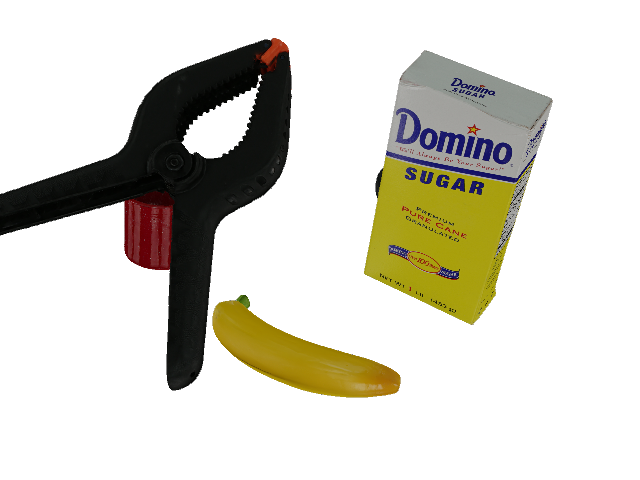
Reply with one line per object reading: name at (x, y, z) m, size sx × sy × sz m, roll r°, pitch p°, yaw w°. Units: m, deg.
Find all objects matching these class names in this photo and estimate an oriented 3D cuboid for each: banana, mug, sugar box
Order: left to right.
mug at (-0.178, -0.026, 1.171) m, size 0.093 × 0.081 × 0.117 m, roll -9°, pitch 31°, yaw -26°
banana at (-0.027, 0.082, 0.841) m, size 0.069 × 0.037 × 0.198 m, roll -26°, pitch 35°, yaw -34°
sugar box at (0.088, -0.032, 0.723) m, size 0.093 × 0.176 × 0.048 m, roll 24°, pitch 47°, yaw 18°

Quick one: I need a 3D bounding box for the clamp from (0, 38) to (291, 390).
clamp at (-0.077, -0.028, 0.616) m, size 0.165 × 0.210 × 0.036 m, roll 41°, pitch -14°, yaw 14°

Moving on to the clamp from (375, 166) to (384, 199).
clamp at (0.105, -0.038, 0.967) m, size 0.120 × 0.039 × 0.171 m, roll -1°, pitch 33°, yaw 0°
